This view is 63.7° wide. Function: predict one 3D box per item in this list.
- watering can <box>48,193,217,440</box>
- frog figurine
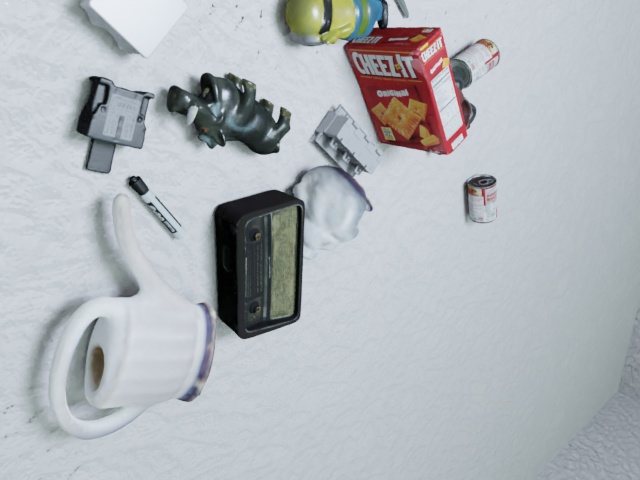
[{"bbox_3d":[-0.243,0.118,0.729,0.223,0.105,0.346,13,97,-45],"label":"watering can"},{"bbox_3d":[0.003,-0.045,0.888,0.137,0.123,0.160,45,83,-9],"label":"frog figurine"}]
